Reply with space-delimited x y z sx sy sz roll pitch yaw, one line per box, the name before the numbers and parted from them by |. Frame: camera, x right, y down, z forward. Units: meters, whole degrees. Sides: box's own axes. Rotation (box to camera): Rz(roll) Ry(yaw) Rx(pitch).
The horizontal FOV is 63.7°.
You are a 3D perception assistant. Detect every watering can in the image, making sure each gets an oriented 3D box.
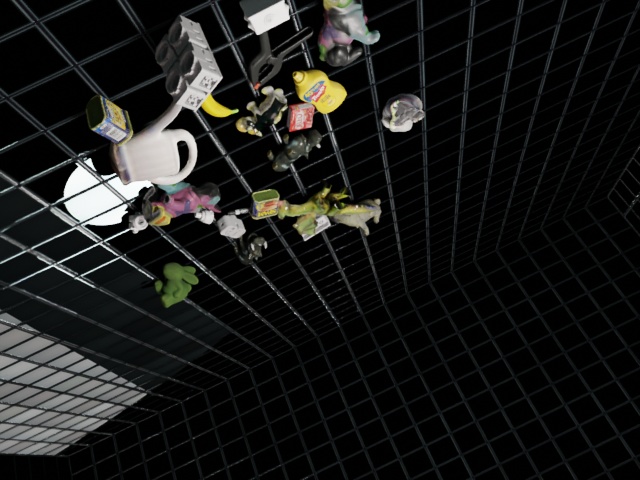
watering can | -0.437 -0.248 1.345 0.225 0.106 0.340 -16 153 -19

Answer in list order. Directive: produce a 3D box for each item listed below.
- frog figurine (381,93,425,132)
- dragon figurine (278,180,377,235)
frog figurine | 0.269 -0.419 1.698 0.136 0.122 0.161 -40 -174 10
dragon figurine | 0.006 -0.100 1.979 0.408 0.125 0.239 17 136 -37
